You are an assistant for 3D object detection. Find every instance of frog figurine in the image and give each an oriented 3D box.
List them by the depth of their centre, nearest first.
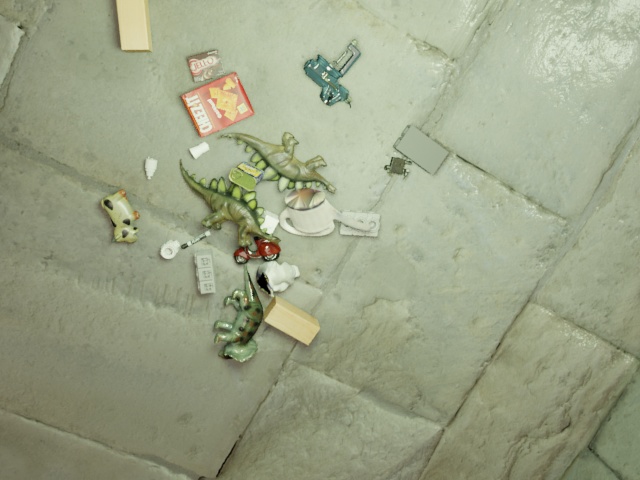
[{"bbox_3d":[-0.165,0.134,2.009,0.162,0.121,0.137,-34,99,-37],"label":"frog figurine"}]

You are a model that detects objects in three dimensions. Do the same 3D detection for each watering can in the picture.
[{"bbox_3d":[0.006,-0.097,1.919,0.347,0.106,0.219,-3,139,14],"label":"watering can"}]
